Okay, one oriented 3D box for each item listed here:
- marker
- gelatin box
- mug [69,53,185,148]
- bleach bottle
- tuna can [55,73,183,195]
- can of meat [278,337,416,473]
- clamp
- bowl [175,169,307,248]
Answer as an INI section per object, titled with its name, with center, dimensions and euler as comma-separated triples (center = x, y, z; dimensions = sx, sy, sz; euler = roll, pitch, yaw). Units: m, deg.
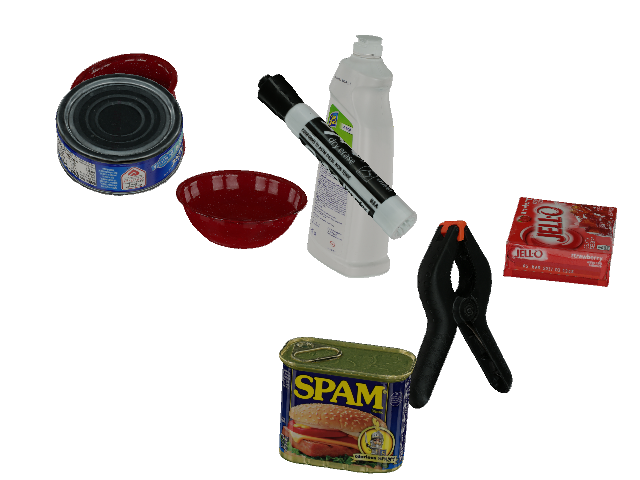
[marker]
center = 0.006, -0.048, 0.581
dimensions = 0.121, 0.020, 0.020
euler = 47, 21, 21
[gelatin box]
center = 0.175, -0.001, 0.776
dimensions = 0.073, 0.030, 0.089
euler = 7, 25, 15
[mug]
center = -0.168, -0.113, 0.948
dimensions = 0.093, 0.081, 0.117
euler = -15, 45, -8
[bleach bottle]
center = 0.042, -0.093, 1.154
dimensions = 0.067, 0.251, 0.103
euler = -8, 25, -34
[tuna can]
center = -0.136, -0.073, 0.724
dimensions = 0.086, 0.086, 0.034
euler = 0, -38, -9
[can of meat]
center = 0.018, 0.126, 0.817
dimensions = 0.102, 0.084, 0.057
euler = 6, 16, 11
[clamp]
center = 0.117, 0.070, 0.970
dimensions = 0.120, 0.171, 0.039
euler = -15, 5, -40
[bowl]
center = -0.099, -0.033, 1.319
dimensions = 0.162, 0.055, 0.162
euler = 4, 25, -2
